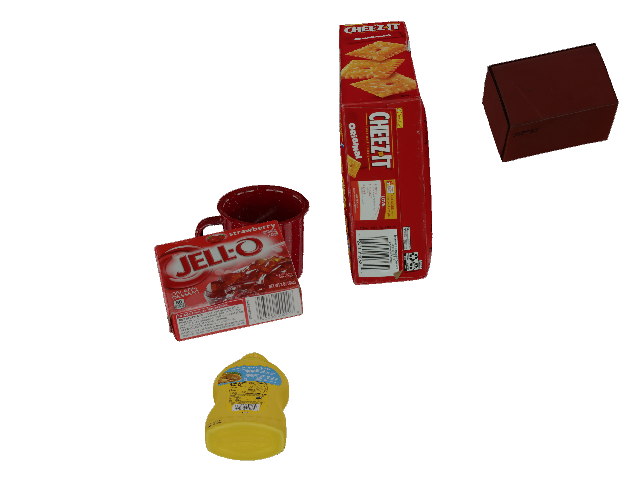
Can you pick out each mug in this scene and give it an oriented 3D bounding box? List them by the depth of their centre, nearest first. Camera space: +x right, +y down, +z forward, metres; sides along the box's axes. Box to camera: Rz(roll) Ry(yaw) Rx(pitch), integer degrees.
[{"bbox_3d":[-0.070,0.000,1.092,0.117,0.081,0.093,-4,29,-9],"label":"mug"}]

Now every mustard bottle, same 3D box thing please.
[{"bbox_3d":[-0.088,0.196,1.335,0.096,0.058,0.191,-2,25,1],"label":"mustard bottle"}]

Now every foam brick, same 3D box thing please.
[{"bbox_3d":[0.158,-0.095,0.738,0.078,0.051,0.053,-12,-24,-2],"label":"foam brick"}]

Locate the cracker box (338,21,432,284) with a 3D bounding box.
[{"bbox_3d":[0.055,-0.084,0.940,0.072,0.164,0.213,-4,28,3],"label":"cracker box"}]

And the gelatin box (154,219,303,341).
[{"bbox_3d":[-0.063,0.026,0.720,0.089,0.030,0.073,-12,40,-8],"label":"gelatin box"}]
